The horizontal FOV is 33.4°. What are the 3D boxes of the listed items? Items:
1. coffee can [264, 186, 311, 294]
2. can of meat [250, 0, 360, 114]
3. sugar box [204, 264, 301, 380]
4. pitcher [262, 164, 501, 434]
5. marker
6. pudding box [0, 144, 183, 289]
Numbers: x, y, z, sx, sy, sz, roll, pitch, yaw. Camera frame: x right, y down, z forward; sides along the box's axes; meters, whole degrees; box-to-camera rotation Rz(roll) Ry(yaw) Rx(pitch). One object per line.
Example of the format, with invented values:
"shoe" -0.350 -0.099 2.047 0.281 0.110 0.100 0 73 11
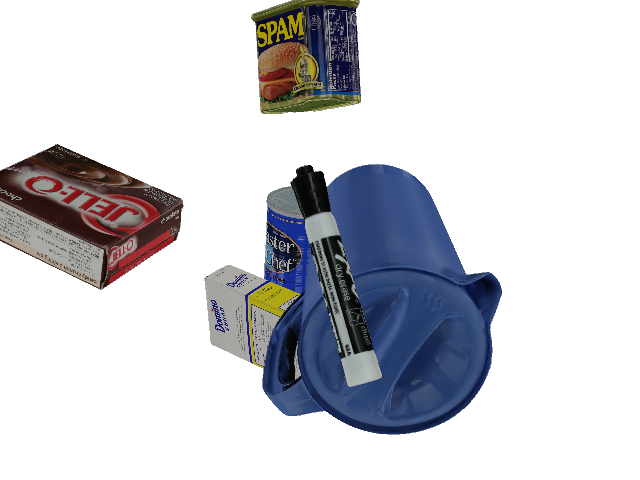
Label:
"coffee can" -0.027 0.007 1.491 0.103 0.140 0.103 3 25 -2
"can of meat" -0.011 -0.151 0.885 0.057 0.084 0.102 -5 2 -36
"sugar box" -0.045 0.096 1.149 0.176 0.093 0.048 23 38 35
"pitcher" 0.040 0.035 0.830 0.149 0.145 0.243 9 24 -5
"marker" 0.007 0.018 0.571 0.020 0.121 0.020 -16 -10 -3
"pudding box" -0.164 -0.018 0.722 0.114 0.039 0.089 22 29 18
